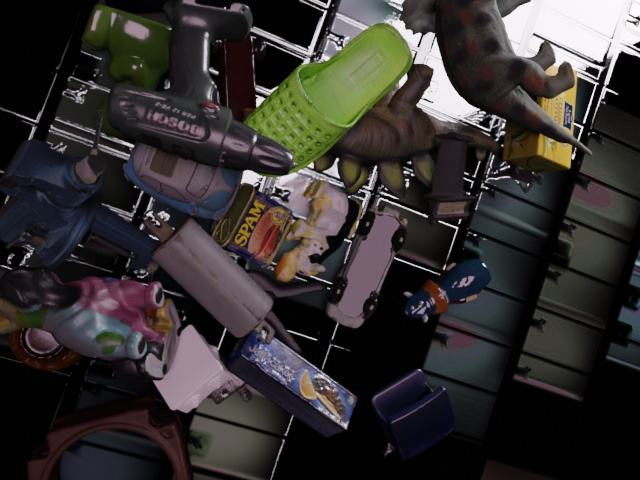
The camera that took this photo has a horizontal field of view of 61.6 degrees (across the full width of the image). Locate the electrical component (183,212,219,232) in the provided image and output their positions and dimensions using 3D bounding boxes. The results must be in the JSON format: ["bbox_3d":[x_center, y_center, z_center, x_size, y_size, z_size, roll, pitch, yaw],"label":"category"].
[{"bbox_3d":[-0.168,-0.070,0.799,0.078,0.045,0.102,24,86,-10],"label":"electrical component"}]

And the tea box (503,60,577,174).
[{"bbox_3d":[0.361,-0.203,0.878,0.098,0.068,0.169,10,83,-34],"label":"tea box"}]

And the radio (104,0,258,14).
[{"bbox_3d":[-0.192,-0.377,0.746,0.230,0.131,0.073,-8,92,-12],"label":"radio"}]

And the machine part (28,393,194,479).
[{"bbox_3d":[-0.288,0.336,0.758,0.201,0.087,0.201,-11,92,-11],"label":"machine part"}]

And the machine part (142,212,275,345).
[{"bbox_3d":[-0.147,0.053,0.744,0.079,0.079,0.243,-46,105,-8],"label":"machine part"}]

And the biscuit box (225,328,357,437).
[{"bbox_3d":[-0.043,0.214,0.812,0.202,0.063,0.059,38,46,-10],"label":"biscuit box"}]

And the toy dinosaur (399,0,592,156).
[{"bbox_3d":[0.245,-0.283,0.804,0.192,0.131,0.404,-21,85,21],"label":"toy dinosaur"}]

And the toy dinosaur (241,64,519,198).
[{"bbox_3d":[0.113,-0.167,0.835,0.471,0.105,0.198,-2,99,-15],"label":"toy dinosaur"}]

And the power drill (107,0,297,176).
[{"bbox_3d":[-0.134,-0.190,0.674,0.232,0.086,0.207,8,81,-9],"label":"power drill"}]

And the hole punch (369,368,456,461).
[{"bbox_3d":[0.155,0.284,0.853,0.142,0.092,0.115,-29,100,-14],"label":"hole punch"}]

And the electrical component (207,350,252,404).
[{"bbox_3d":[-0.147,0.217,0.819,0.063,0.021,0.094,-37,99,-9],"label":"electrical component"}]

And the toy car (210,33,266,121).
[{"bbox_3d":[-0.125,-0.218,0.803,0.089,0.053,0.202,-4,92,-29],"label":"toy car"}]

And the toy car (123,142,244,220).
[{"bbox_3d":[-0.189,-0.098,0.724,0.162,0.103,0.109,24,84,-1],"label":"toy car"}]

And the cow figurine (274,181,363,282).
[{"bbox_3d":[-0.003,-0.002,0.824,0.098,0.068,0.167,28,81,-18],"label":"cow figurine"}]

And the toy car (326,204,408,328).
[{"bbox_3d":[0.074,0.040,0.848,0.073,0.056,0.201,24,84,-5],"label":"toy car"}]

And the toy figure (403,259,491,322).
[{"bbox_3d":[0.204,0.085,0.875,0.154,0.064,0.057,-28,134,-6],"label":"toy figure"}]

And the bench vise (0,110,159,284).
[{"bbox_3d":[-0.305,-0.026,0.715,0.224,0.129,0.240,-34,129,25],"label":"bench vise"}]

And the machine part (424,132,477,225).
[{"bbox_3d":[0.201,-0.094,0.817,0.084,0.039,0.138,-6,109,-17],"label":"machine part"}]

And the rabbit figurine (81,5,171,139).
[{"bbox_3d":[-0.254,-0.223,0.762,0.159,0.121,0.170,13,106,-19],"label":"rabbit figurine"}]

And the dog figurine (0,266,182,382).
[{"bbox_3d":[-0.308,0.103,0.696,0.219,0.191,0.108,9,59,6],"label":"dog figurine"}]
